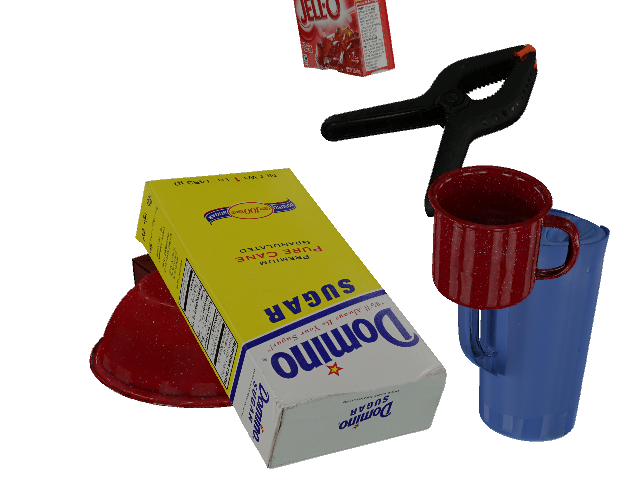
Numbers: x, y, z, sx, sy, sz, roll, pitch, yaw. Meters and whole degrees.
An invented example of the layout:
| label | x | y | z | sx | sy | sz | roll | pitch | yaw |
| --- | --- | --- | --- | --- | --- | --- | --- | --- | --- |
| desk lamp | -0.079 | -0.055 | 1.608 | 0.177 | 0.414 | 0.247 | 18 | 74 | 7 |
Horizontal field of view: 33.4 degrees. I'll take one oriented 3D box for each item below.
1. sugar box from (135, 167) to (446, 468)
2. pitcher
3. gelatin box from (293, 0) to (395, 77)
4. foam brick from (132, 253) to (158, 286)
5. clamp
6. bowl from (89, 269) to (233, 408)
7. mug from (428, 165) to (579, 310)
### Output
| label | x | y | z | sx | sy | sz | roll | pitch | yaw |
| --- | --- | --- | --- | --- | --- | --- | --- | --- | --- |
| sugar box | -0.020 | 0.030 | 0.546 | 0.093 | 0.048 | 0.176 | -9 | 39 | -29 |
| pitcher | 0.226 | 0.093 | 1.165 | 0.149 | 0.243 | 0.145 | 6 | 19 | 11 |
| gelatin box | 0.013 | -0.156 | 0.745 | 0.030 | 0.073 | 0.089 | -19 | 22 | -24 |
| foam brick | -0.123 | 0.037 | 0.961 | 0.078 | 0.051 | 0.053 | -18 | 28 | -31 |
| clamp | 0.126 | -0.111 | 0.982 | 0.210 | 0.036 | 0.165 | -30 | 49 | -12 |
| bowl | -0.079 | 0.055 | 0.741 | 0.162 | 0.055 | 0.162 | 1 | 19 | -1 |
| mug | 0.140 | 0.001 | 0.823 | 0.117 | 0.081 | 0.093 | 7 | 34 | 12 |
